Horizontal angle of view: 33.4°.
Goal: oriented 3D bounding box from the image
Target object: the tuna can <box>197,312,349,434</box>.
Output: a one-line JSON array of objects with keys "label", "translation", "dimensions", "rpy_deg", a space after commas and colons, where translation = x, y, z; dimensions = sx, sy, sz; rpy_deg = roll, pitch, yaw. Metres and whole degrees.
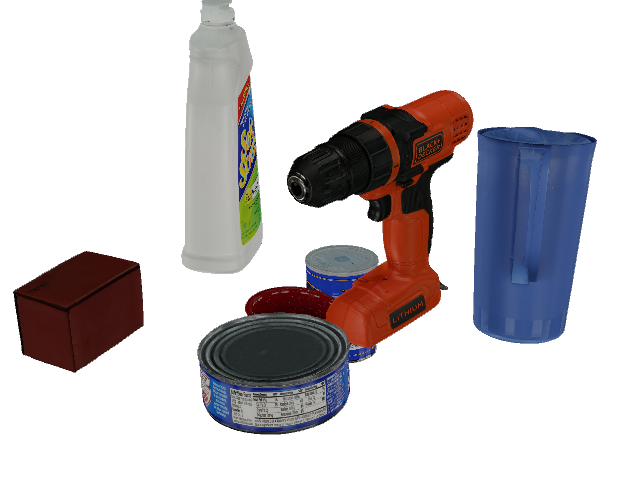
[{"label": "tuna can", "translation": [-0.026, 0.074, 0.605], "dimensions": [0.086, 0.034, 0.086], "rpy_deg": [-2, 22, 1]}]

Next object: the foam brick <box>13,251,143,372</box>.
[{"label": "foam brick", "translation": [-0.171, 0.048, 0.761], "dimensions": [0.053, 0.051, 0.078], "rpy_deg": [13, 29, 29]}]

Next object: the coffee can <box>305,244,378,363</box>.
[{"label": "coffee can", "translation": [0.030, 0.089, 1.515], "dimensions": [0.103, 0.140, 0.103], "rpy_deg": [0, 21, 0]}]

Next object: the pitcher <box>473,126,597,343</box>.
[{"label": "pitcher", "translation": [0.237, -0.007, 1.229], "dimensions": [0.149, 0.243, 0.145], "rpy_deg": [-6, 16, -32]}]

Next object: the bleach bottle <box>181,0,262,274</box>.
[{"label": "bleach bottle", "translation": [-0.096, -0.101, 1.017], "dimensions": [0.068, 0.251, 0.102], "rpy_deg": [6, 26, 13]}]

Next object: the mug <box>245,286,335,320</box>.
[{"label": "mug", "translation": [-0.018, 0.104, 0.991], "dimensions": [0.117, 0.081, 0.093], "rpy_deg": [26, 32, 37]}]

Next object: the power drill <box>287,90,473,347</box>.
[{"label": "power drill", "translation": [0.045, -0.012, 0.831], "dimensions": [0.184, 0.188, 0.057], "rpy_deg": [-26, 43, -37]}]
